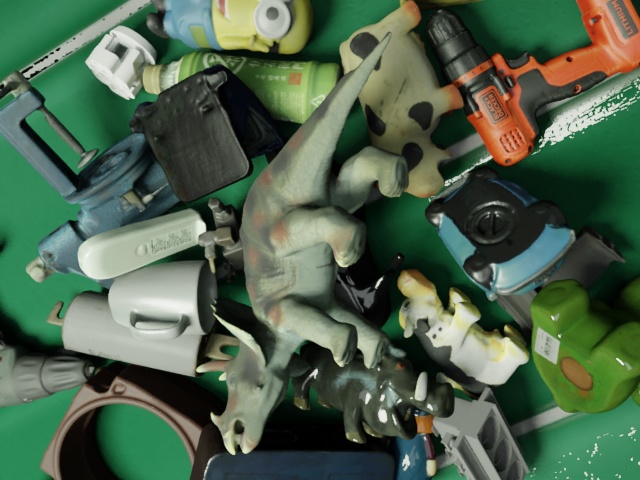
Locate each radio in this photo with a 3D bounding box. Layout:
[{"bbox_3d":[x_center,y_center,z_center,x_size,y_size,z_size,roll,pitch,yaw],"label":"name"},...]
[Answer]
[{"bbox_3d":[-0.033,0.282,0.615,0.229,0.073,0.131,7,98,-19],"label":"radio"}]

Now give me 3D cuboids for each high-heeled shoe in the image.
[{"bbox_3d":[-0.001,-0.002,0.633,0.249,0.086,0.145,48,133,17],"label":"high-heeled shoe"}]

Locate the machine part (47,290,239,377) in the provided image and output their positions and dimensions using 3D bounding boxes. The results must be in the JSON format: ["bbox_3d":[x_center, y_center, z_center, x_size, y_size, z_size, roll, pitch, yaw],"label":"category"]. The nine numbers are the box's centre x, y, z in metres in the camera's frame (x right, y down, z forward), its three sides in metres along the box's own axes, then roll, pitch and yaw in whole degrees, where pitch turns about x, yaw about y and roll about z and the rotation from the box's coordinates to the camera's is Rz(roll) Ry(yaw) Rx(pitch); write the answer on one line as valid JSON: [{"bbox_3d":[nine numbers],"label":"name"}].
[{"bbox_3d":[-0.217,0.114,0.656,0.243,0.079,0.079,11,98,5],"label":"machine part"}]

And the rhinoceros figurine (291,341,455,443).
[{"bbox_3d":[0.057,0.165,0.603,0.191,0.073,0.112,10,80,37],"label":"rhinoceros figurine"}]

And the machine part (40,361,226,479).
[{"bbox_3d":[-0.226,0.267,0.673,0.201,0.087,0.201,32,100,4],"label":"machine part"}]

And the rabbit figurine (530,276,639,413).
[{"bbox_3d":[0.319,0.105,0.554,0.170,0.121,0.158,-26,120,-20],"label":"rabbit figurine"}]

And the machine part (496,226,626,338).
[{"bbox_3d":[0.266,0.042,0.604,0.139,0.039,0.084,-39,86,12],"label":"machine part"}]

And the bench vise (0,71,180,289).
[{"bbox_3d":[-0.272,-0.067,0.600,0.224,0.129,0.240,-33,121,3],"label":"bench vise"}]

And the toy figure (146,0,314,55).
[{"bbox_3d":[-0.096,-0.249,0.594,0.180,0.089,0.082,6,110,15],"label":"toy figure"}]

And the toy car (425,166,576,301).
[{"bbox_3d":[0.190,0.002,0.571,0.109,0.162,0.102,-40,133,2],"label":"toy car"}]

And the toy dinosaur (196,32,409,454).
[{"bbox_3d":[-0.025,0.009,0.532,0.192,0.131,0.404,15,107,29],"label":"toy dinosaur"}]

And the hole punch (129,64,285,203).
[{"bbox_3d":[-0.113,-0.116,0.569,0.142,0.092,0.115,-16,107,34],"label":"hole punch"}]

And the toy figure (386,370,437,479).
[{"bbox_3d":[0.111,0.226,0.637,0.064,0.058,0.154,9,97,11],"label":"toy figure"}]

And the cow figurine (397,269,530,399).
[{"bbox_3d":[0.145,0.107,0.615,0.167,0.068,0.098,35,106,2],"label":"cow figurine"}]

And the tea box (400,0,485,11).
[{"bbox_3d":[0.123,-0.336,0.559,0.098,0.068,0.169,-7,95,9],"label":"tea box"}]

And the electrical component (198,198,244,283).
[{"bbox_3d":[-0.107,0.005,0.622,0.045,0.102,0.078,-22,72,2],"label":"electrical component"}]

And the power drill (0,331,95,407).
[{"bbox_3d":[-0.419,0.114,0.689,0.232,0.086,0.207,-18,102,10],"label":"power drill"}]

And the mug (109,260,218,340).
[{"bbox_3d":[-0.177,0.072,0.592,0.107,0.110,0.080,-2,125,7],"label":"mug"}]

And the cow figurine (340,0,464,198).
[{"bbox_3d":[0.083,-0.136,0.582,0.127,0.085,0.194,-25,96,4],"label":"cow figurine"}]
